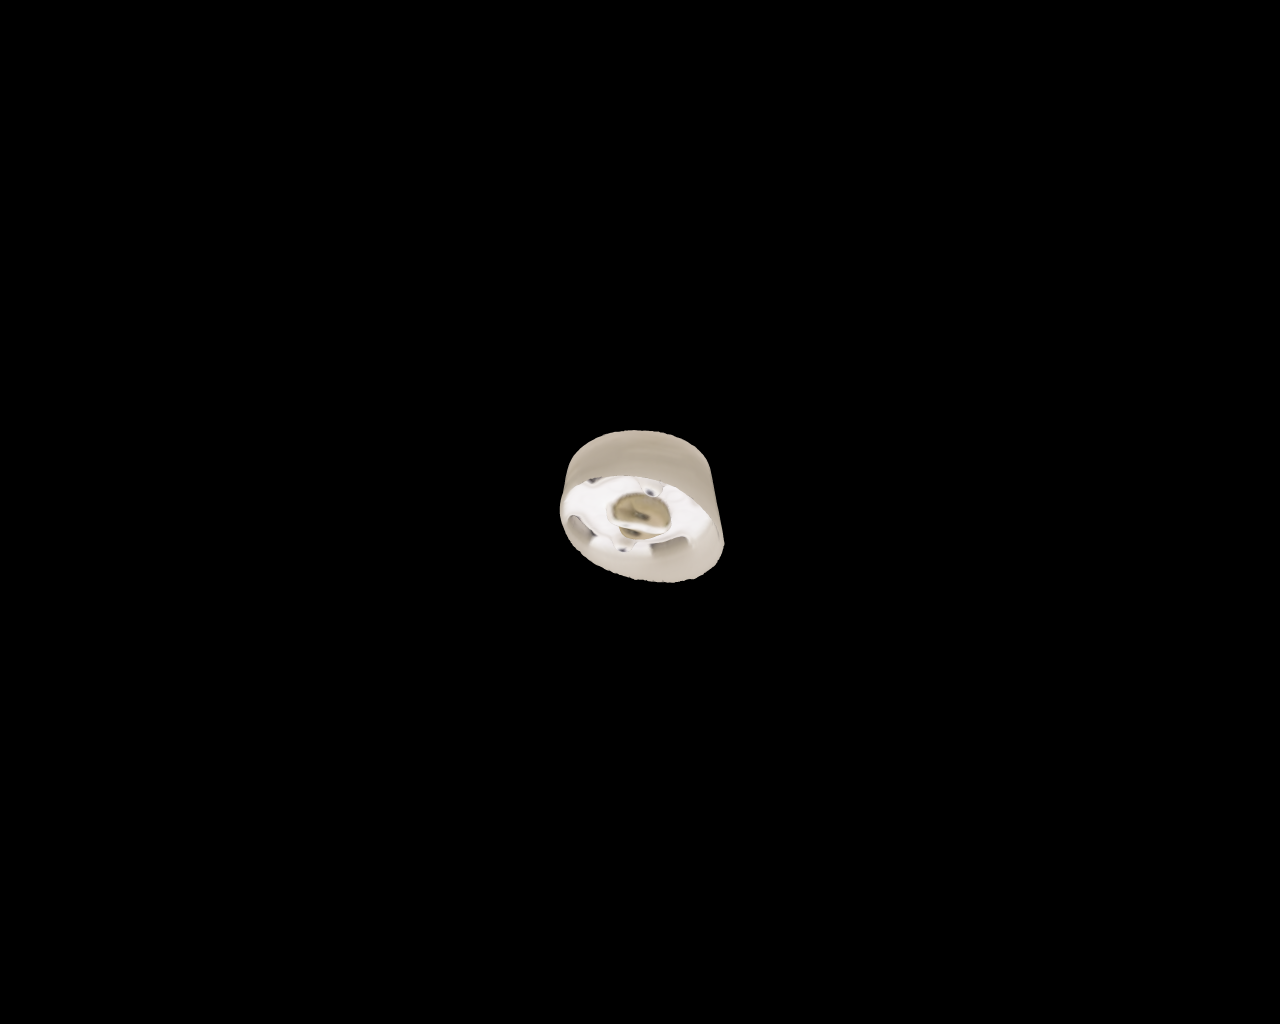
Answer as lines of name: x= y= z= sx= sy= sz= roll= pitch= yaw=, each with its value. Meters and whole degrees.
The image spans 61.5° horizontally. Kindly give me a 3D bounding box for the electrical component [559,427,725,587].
electrical component: x=0.001 y=-0.003 z=0.650 sx=0.099 sy=0.064 sz=0.099 roll=0 pitch=-37 yaw=0
